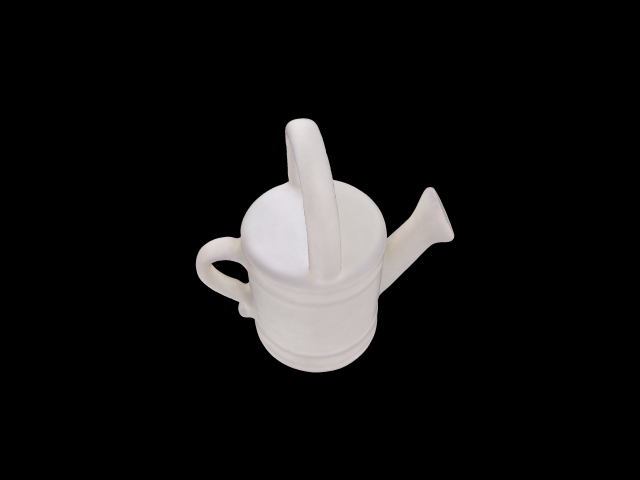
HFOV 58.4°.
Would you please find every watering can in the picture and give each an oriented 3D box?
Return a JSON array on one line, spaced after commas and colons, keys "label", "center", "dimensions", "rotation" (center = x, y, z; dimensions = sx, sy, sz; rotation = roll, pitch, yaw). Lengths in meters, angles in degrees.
[{"label": "watering can", "center": [0.003, 0.000, 0.401], "dimensions": [0.173, 0.194, 0.100], "rotation": [-25, 54, -19]}]
